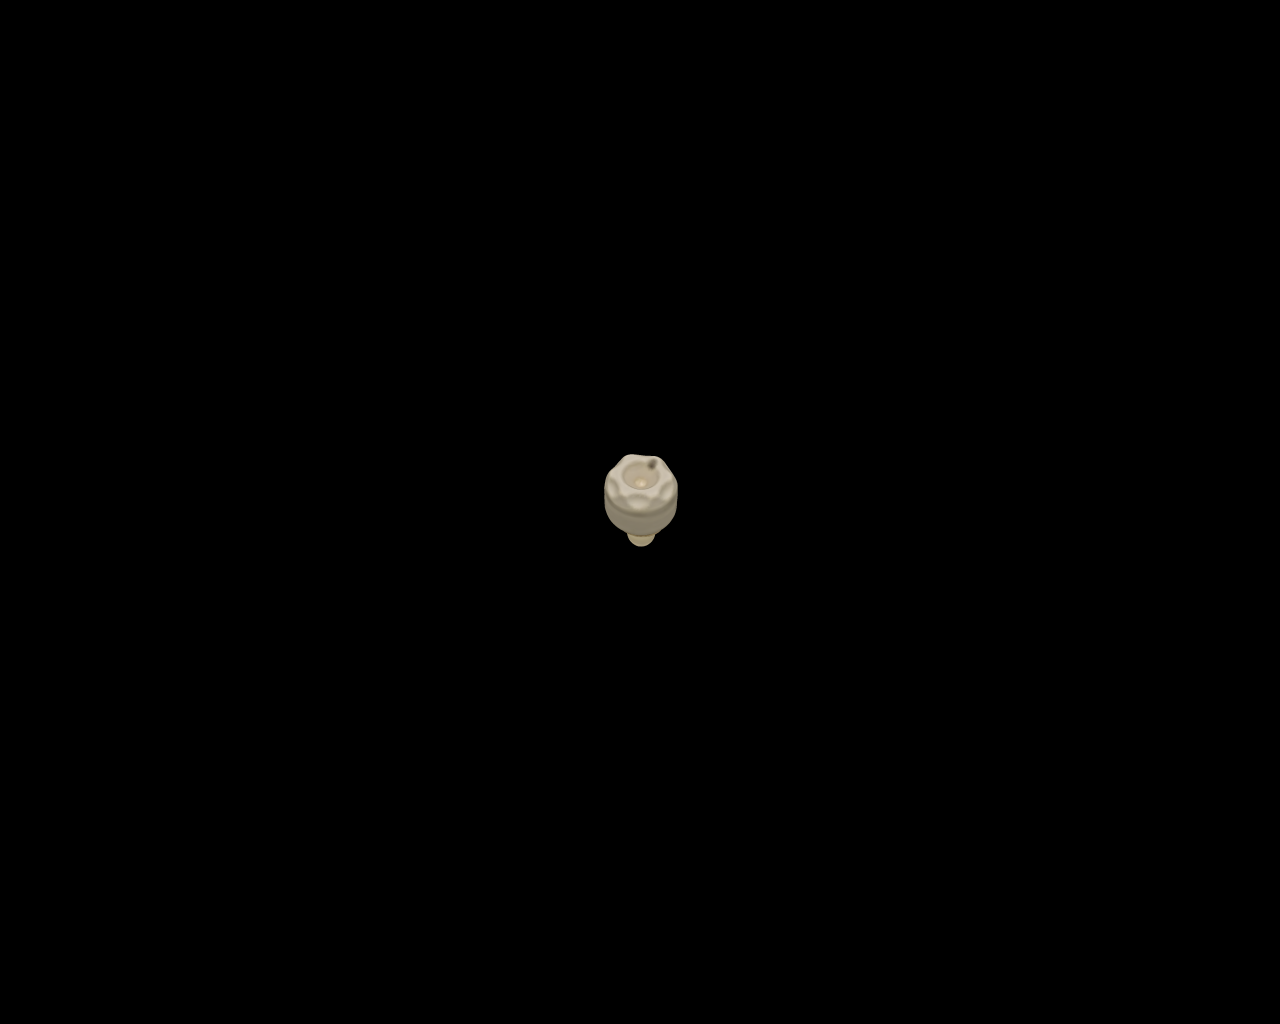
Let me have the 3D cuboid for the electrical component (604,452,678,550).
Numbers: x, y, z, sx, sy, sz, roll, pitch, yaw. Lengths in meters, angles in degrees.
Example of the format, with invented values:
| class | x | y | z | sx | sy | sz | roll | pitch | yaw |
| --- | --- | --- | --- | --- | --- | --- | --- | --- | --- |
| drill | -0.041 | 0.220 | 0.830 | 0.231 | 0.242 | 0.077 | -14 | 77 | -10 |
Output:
| class | x | y | z | sx | sy | sz | roll | pitch | yaw |
| --- | --- | --- | --- | --- | --- | --- | --- | --- | --- |
| electrical component | 0.001 | -0.003 | 0.650 | 0.043 | 0.043 | 0.062 | 0 | -41 | 0 |
